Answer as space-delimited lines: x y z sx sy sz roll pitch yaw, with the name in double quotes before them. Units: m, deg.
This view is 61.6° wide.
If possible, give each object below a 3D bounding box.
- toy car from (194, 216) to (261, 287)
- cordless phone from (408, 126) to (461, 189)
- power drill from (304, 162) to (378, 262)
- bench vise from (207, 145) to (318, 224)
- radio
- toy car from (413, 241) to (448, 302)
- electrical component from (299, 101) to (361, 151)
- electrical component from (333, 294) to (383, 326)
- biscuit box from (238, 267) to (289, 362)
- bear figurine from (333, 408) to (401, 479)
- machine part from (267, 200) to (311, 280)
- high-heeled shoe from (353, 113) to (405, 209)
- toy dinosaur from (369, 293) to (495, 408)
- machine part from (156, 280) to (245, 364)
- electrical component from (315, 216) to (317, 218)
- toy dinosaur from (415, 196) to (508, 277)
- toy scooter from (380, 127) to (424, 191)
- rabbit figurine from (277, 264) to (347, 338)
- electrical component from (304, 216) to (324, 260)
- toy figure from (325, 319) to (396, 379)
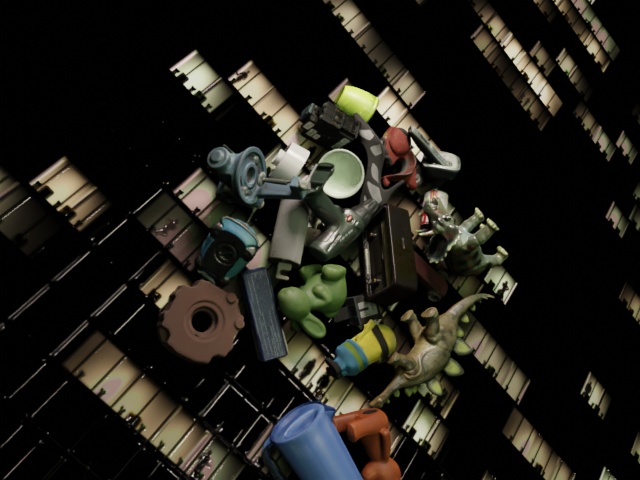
"toy car" -0.192 0.018 1.158 0.109 0.161 0.103 36 24 -1
"cordless phone" 0.301 -0.245 1.477 0.184 0.089 0.147 48 27 -11
"power drill" 0.035 -0.079 1.252 0.232 0.086 0.207 -50 134 -25
"bench vise" -0.125 -0.114 1.146 0.223 0.241 0.129 67 38 -51
"radio" 0.164 0.039 1.312 0.073 0.131 0.229 16 55 -25
"toy car" 0.267 0.082 1.433 0.202 0.053 0.089 40 57 -19
"electrical component" 0.018 -0.283 1.337 0.134 0.115 0.058 27 66 -24
"electrical component" 0.090 0.172 1.320 0.119 0.048 0.074 -6 82 -31
"biscuit box" -0.127 0.162 1.189 0.063 0.059 0.202 -12 86 -18
"bear figurine" 0.112 0.491 1.227 0.132 0.120 0.195 -7 88 -26
"machine part" -0.069 -0.025 1.256 0.079 0.079 0.243 19 72 -24
"high-heeled shoe" 0.110 -0.189 1.382 0.145 0.086 0.248 -32 92 10
"toy dinosaur" 0.292 0.267 1.383 0.471 0.105 0.198 -45 110 -19
"machine part" -0.249 0.172 1.127 0.179 0.056 0.179 6 77 -27
"electrical component" -0.006 -0.106 1.317 0.021 0.063 0.094 -2 66 2
"toy dinosaur" 0.394 0.032 1.458 0.192 0.131 0.404 -35 137 8
"toy scooter" 0.202 -0.209 1.447 0.135 0.075 0.183 -27 97 -33
"rabbit figurine" -0.033 0.138 1.222 0.170 0.121 0.159 -14 108 -44
"electrical component" -0.004 -0.003 1.306 0.078 0.045 0.102 22 69 -25
"toy figure" 0.100 0.266 1.277 0.180 0.082 0.089 -32 72 -25
